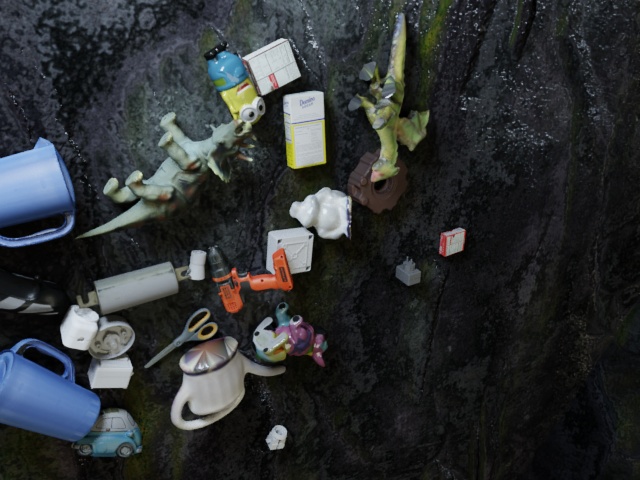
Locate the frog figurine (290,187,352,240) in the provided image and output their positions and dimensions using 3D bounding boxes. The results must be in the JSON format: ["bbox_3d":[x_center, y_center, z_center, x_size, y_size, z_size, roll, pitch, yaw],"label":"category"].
[{"bbox_3d":[0.004,-0.067,1.338,0.159,0.125,0.134,2,125,6],"label":"frog figurine"}]

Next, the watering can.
[{"bbox_3d":[-0.238,0.350,1.350,0.352,0.105,0.220,-25,122,-37],"label":"watering can"}]

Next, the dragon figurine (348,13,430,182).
[{"bbox_3d":[0.206,-0.345,1.332,0.240,0.123,0.413,30,80,-46],"label":"dragon figurine"}]
